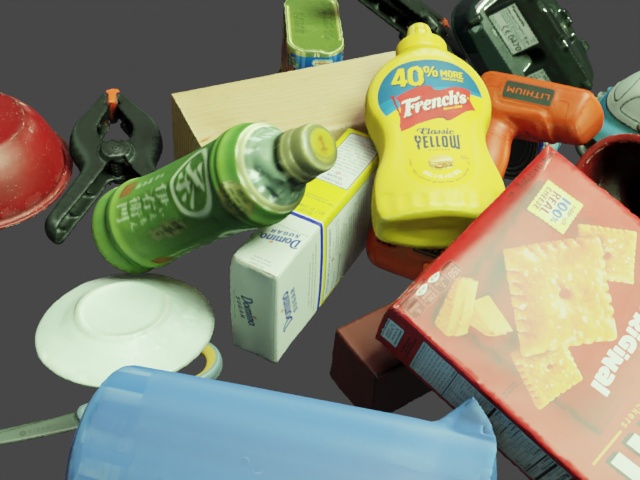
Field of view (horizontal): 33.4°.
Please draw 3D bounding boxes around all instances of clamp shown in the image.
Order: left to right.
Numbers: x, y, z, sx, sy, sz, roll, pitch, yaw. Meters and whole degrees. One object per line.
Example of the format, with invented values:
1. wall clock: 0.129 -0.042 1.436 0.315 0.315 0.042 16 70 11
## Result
1. clamp: -0.180 -0.060 0.898 0.120 0.039 0.171 -7 47 -21
2. clamp: 0.101 -0.185 0.994 0.164 0.036 0.209 50 19 8

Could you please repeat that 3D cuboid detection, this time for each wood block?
1. wood block: -0.012 -0.083 0.899 0.205 0.090 0.091 -14 47 -19

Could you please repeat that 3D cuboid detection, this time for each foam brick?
1. foam brick: 0.053 0.083 0.760 0.078 0.053 0.051 -23 50 -28

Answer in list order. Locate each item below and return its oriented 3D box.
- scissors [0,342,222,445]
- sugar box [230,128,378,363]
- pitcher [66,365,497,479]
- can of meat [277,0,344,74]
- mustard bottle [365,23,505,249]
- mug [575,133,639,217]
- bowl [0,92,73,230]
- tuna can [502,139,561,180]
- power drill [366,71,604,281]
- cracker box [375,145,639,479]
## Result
1. scissors: -0.149 0.108 0.741 0.201 0.016 0.096 1 42 -5
2. sugar box: -0.006 0.001 0.810 0.048 0.093 0.176 24 46 21
3. pitcher: -0.023 0.162 0.628 0.243 0.145 0.149 12 31 12
4. can of meat: -0.008 -0.167 0.992 0.057 0.084 0.102 0 44 -6
5. mustard bottle: 0.083 -0.087 0.808 0.096 0.058 0.191 -1 58 -2
6. mug: 0.253 -0.034 0.872 0.081 0.117 0.093 0 73 -50
7. bowl: -0.291 -0.078 0.894 0.162 0.055 0.162 3 43 -3
8. tuna can: 0.170 -0.098 0.935 0.033 0.086 0.086 -22 50 -29
9. power drill: 0.148 -0.034 0.823 0.185 0.057 0.187 19 70 32
10. cracker box: 0.169 0.068 0.676 0.214 0.072 0.164 42 70 13
